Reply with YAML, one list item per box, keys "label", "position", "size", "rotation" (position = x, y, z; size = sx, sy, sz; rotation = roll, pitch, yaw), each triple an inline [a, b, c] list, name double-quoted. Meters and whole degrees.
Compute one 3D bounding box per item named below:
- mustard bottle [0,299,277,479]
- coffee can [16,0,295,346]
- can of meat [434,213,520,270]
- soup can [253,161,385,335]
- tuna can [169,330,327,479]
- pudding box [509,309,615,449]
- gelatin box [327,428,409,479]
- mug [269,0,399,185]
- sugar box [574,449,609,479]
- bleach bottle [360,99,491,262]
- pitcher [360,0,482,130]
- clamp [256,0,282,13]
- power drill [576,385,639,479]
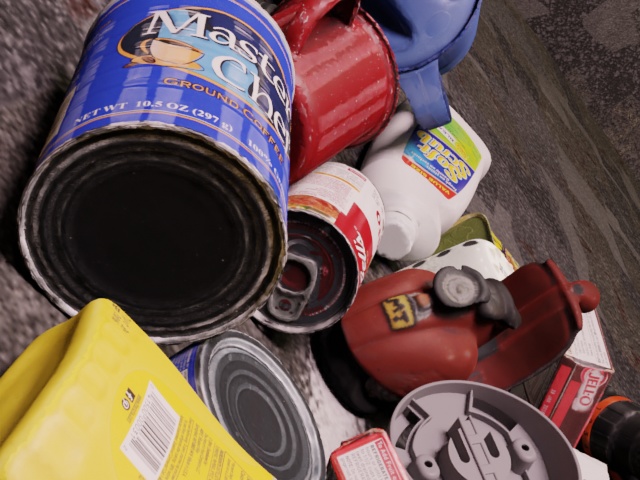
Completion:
- label: "mustard bottle"
  position: [-0.035, 0.115, 0.359]
  size: [0.191, 0.058, 0.096]
  rotation: [50, 24, -19]
- label: "coffee can"
  position: [-0.063, -0.039, 0.457]
  size: [0.102, 0.103, 0.140]
  rotation: [46, 23, -27]
- label: "can of meat"
  position: [0.136, 0.043, 0.859]
  size: [0.083, 0.057, 0.102]
  rotation: [46, 24, -35]
- label: "soup can"
  position: [-0.004, 0.001, 0.584]
  size: [0.068, 0.069, 0.102]
  rotation: [54, 20, -9]
- label: "tuna can"
  position: [-0.035, 0.081, 0.446]
  size: [0.086, 0.034, 0.086]
  rotation: [47, 23, -27]
- label: "pudding box"
  position: [0.156, 0.091, 0.713]
  size: [0.039, 0.090, 0.113]
  rotation: [19, 24, -4]
- label: "gelatin box"
  position: [0.033, 0.135, 0.484]
  size: [0.073, 0.030, 0.089]
  rotation: [92, -25, -71]
- label: "mug"
  position: [-0.012, -0.086, 0.566]
  size: [0.093, 0.117, 0.081]
  rotation: [40, 41, 10]
- label: "sugar box"
  position: [0.130, 0.191, 0.589]
  size: [0.093, 0.048, 0.176]
  rotation: [27, 42, -25]
- label: "bleach bottle"
  position: [0.078, -0.040, 0.839]
  size: [0.102, 0.068, 0.250]
  rotation: [47, 24, -9]
- label: "pitcher"
  position: [0.068, -0.176, 0.829]
  size: [0.145, 0.149, 0.242]
  rotation: [27, 8, 8]
- label: "clamp"
  position: [-0.045, -0.128, 0.663]
  size: [0.164, 0.036, 0.210]
  rotation: [29, 52, -50]
- label: "power drill"
  position: [0.245, 0.186, 0.804]
  size: [0.187, 0.057, 0.185]
  rotation: [54, -11, -21]
